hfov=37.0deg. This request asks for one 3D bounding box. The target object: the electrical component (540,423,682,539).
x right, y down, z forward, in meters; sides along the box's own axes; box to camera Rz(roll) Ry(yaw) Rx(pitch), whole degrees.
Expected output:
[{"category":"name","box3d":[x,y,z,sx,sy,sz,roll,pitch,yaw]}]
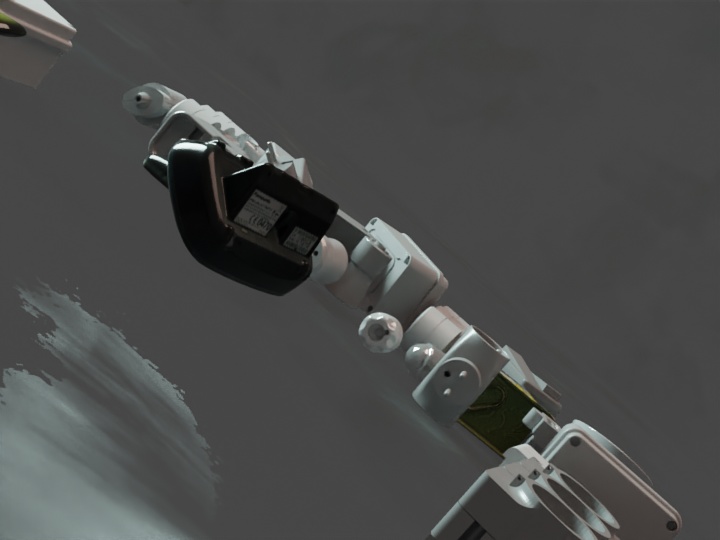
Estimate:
[{"category":"electrical component","box3d":[0.183,0.183,0.838,0.113,0.078,0.057,41,5,8]}]

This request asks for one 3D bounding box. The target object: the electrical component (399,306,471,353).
[{"category":"electrical component","box3d":[0.091,0.078,1.080,0.074,0.052,0.138,42,8,11]}]

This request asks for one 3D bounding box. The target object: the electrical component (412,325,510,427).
[{"category":"electrical component","box3d":[0.081,0.089,0.880,0.043,0.077,0.079,41,8,7]}]

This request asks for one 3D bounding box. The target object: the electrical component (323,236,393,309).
[{"category":"electrical component","box3d":[0.000,0.000,1.042,0.044,0.065,0.044,39,8,-6]}]

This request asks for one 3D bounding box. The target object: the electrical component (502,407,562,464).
[{"category":"electrical component","box3d":[0.155,0.159,0.917,0.066,0.055,0.048,41,8,5]}]

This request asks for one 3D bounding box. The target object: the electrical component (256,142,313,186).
[{"category":"electrical component","box3d":[-0.089,-0.091,1.145,0.061,0.061,0.096,38,8,-14]}]

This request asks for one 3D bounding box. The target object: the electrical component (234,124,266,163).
[{"category":"electrical component","box3d":[-0.144,-0.139,1.218,0.077,0.044,0.079,39,8,-10]}]

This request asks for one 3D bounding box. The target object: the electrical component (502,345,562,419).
[{"category":"electrical component","box3d":[0.162,0.128,1.107,0.062,0.061,0.096,36,9,-28]}]

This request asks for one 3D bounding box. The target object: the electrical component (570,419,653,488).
[{"category":"electrical component","box3d":[0.240,0.197,1.079,0.099,0.064,0.099,40,8,-6]}]

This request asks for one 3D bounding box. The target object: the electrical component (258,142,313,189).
[{"category":"electrical component","box3d":[-0.077,-0.083,1.012,0.083,0.047,0.075,-89,167,-56]}]

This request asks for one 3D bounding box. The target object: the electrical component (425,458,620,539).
[{"category":"electrical component","box3d":[0.110,0.164,0.648,0.089,0.061,0.150,43,8,19]}]

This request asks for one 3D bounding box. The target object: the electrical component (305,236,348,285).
[{"category":"electrical component","box3d":[-0.042,-0.012,0.988,0.045,0.045,0.055,43,9,22]}]

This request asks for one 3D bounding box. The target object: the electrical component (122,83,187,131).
[{"category":"electrical component","box3d":[-0.204,-0.163,1.072,0.043,0.043,0.081,42,8,11]}]

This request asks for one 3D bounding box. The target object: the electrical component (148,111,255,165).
[{"category":"electrical component","box3d":[-0.135,-0.093,0.965,0.095,0.053,0.059,42,8,12]}]

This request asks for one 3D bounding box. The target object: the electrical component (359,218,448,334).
[{"category":"electrical component","box3d":[0.032,0.007,1.115,0.057,0.078,0.113,32,11,-31]}]

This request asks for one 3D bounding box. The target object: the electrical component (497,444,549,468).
[{"category":"electrical component","box3d":[0.129,0.169,0.753,0.089,0.050,0.056,43,8,18]}]

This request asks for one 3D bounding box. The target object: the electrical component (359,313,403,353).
[{"category":"electrical component","box3d":[0.021,0.056,0.944,0.035,0.035,0.061,42,5,14]}]

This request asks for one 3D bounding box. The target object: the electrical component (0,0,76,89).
[{"category":"electrical component","box3d":[-0.278,-0.191,0.817,0.078,0.057,0.113,41,8,9]}]

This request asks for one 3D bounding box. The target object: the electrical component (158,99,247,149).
[{"category":"electrical component","box3d":[-0.147,-0.126,1.100,0.074,0.052,0.138,41,7,9]}]
